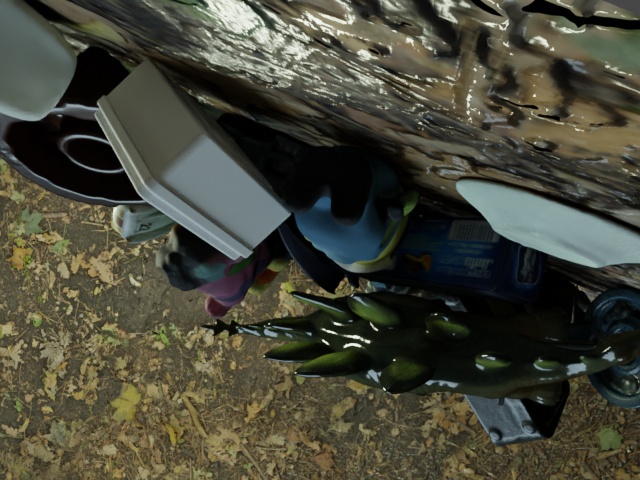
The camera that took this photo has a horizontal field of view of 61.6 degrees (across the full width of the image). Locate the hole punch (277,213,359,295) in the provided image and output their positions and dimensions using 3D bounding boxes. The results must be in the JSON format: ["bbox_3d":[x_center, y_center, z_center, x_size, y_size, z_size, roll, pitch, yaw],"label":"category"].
[{"bbox_3d":[-0.001,-0.002,0.636,0.092,0.115,0.142,-11,-162,-2],"label":"hole punch"}]

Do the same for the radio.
[{"bbox_3d":[0.207,0.123,0.656,0.229,0.073,0.131,58,-142,1],"label":"radio"}]

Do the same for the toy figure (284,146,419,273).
[{"bbox_3d":[0.031,-0.023,0.408,0.082,0.089,0.180,44,179,18],"label":"toy figure"}]

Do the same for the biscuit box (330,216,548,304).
[{"bbox_3d":[0.099,0.014,0.490,0.062,0.059,0.203,21,170,-36],"label":"biscuit box"}]

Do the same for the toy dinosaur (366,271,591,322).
[{"bbox_3d":[0.269,0.076,0.778,0.405,0.131,0.192,17,180,26],"label":"toy dinosaur"}]

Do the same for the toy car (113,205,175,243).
[{"bbox_3d":[-0.146,-0.061,0.623,0.056,0.073,0.202,46,-133,14],"label":"toy car"}]

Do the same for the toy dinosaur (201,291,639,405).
[{"bbox_3d":[0.058,0.095,0.522,0.198,0.105,0.472,17,161,-39],"label":"toy dinosaur"}]

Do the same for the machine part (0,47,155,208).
[{"bbox_3d":[-0.192,-0.088,0.470,0.179,0.056,0.179,3,155,1],"label":"machine part"}]

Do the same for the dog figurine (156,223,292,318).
[{"bbox_3d":[-0.097,-0.001,0.609,0.108,0.191,0.219,51,154,8],"label":"dog figurine"}]

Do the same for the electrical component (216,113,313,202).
[{"bbox_3d":[-0.043,-0.069,0.524,0.134,0.058,0.115,22,-176,-11],"label":"electrical component"}]

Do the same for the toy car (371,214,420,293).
[{"bbox_3d":[0.089,0.003,0.664,0.103,0.109,0.161,53,-179,4],"label":"toy car"}]

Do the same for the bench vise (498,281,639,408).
[{"bbox_3d":[0.292,0.112,0.582,0.241,0.128,0.224,4,179,-14],"label":"bench vise"}]
